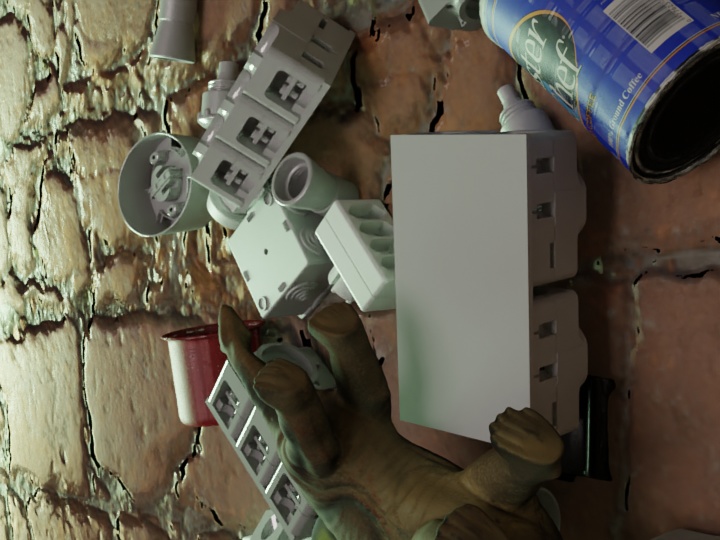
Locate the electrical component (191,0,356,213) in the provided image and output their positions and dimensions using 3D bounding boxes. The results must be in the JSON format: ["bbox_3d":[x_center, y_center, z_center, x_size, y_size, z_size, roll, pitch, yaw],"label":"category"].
[{"bbox_3d":[-0.075,-0.134,0.871,0.150,0.062,0.089,-50,13,39],"label":"electrical component"}]

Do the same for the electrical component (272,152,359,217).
[{"bbox_3d":[-0.032,-0.063,0.857,0.044,0.065,0.044,-15,66,38],"label":"electrical component"}]

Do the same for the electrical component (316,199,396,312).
[{"bbox_3d":[0.000,0.000,0.839,0.075,0.047,0.083,-54,54,37],"label":"electrical component"}]

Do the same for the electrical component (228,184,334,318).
[{"bbox_3d":[-0.061,-0.016,0.907,0.099,0.048,0.099,-49,58,40],"label":"electrical component"}]

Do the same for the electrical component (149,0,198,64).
[{"bbox_3d":[-0.176,-0.233,1.029,0.044,0.044,0.065,15,100,48],"label":"electrical component"}]

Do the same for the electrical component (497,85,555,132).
[{"bbox_3d":[0.109,-0.096,0.715,0.035,0.035,0.061,-46,57,41],"label":"electrical component"}]

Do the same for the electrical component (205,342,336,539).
[{"bbox_3d":[-0.046,0.133,0.871,0.150,0.089,0.061,51,129,34],"label":"electrical component"}]

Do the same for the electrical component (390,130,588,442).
[{"bbox_3d":[0.081,0.007,0.675,0.105,0.060,0.186,7,103,45],"label":"electrical component"}]

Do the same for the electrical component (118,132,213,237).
[{"bbox_3d":[-0.180,-0.082,1.028,0.099,0.064,0.099,5,97,49],"label":"electrical component"}]

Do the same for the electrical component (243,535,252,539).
[{"bbox_3d":[-0.085,0.276,0.939,0.047,0.076,0.083,-14,83,49],"label":"electrical component"}]

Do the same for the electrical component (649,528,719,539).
[{"bbox_3d":[0.206,0.182,0.609,0.089,0.056,0.050,1,94,49],"label":"electrical component"}]

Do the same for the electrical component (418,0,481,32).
[{"bbox_3d":[0.082,-0.205,0.725,0.089,0.050,0.055,-39,64,43],"label":"electrical component"}]

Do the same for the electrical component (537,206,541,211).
[{"bbox_3d":[0.117,-0.026,0.707,0.078,0.040,0.040,-45,60,41],"label":"electrical component"}]

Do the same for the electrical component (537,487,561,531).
[{"bbox_3d":[0.098,0.188,0.745,0.077,0.043,0.079,-10,87,49],"label":"electrical component"}]

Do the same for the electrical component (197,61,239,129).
[{"bbox_3d":[-0.121,-0.156,0.970,0.048,0.048,0.062,-1,83,49],"label":"electrical component"}]

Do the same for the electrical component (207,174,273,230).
[{"bbox_3d":[-0.105,-0.069,0.958,0.055,0.048,0.066,-50,57,30],"label":"electrical component"}]
